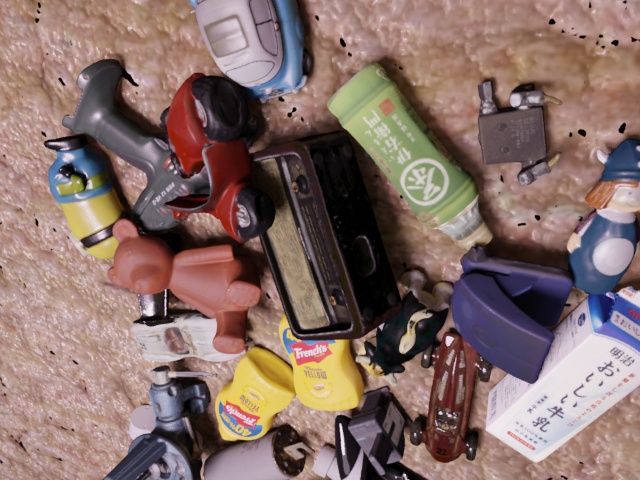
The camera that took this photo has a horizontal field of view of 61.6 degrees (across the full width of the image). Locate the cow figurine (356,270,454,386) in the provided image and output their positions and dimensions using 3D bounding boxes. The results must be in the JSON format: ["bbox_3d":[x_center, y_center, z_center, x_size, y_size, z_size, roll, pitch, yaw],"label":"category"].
[{"bbox_3d":[0.096,0.123,0.655,0.068,0.098,0.167,29,122,0],"label":"cow figurine"}]

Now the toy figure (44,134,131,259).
[{"bbox_3d":[-0.322,-0.057,0.753,0.089,0.082,0.180,2,113,24],"label":"toy figure"}]

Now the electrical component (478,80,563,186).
[{"bbox_3d":[0.195,-0.106,0.528,0.078,0.045,0.102,1,115,21],"label":"electrical component"}]

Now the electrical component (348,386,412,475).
[{"bbox_3d":[0.078,0.263,0.720,0.048,0.119,0.074,-29,104,31],"label":"electrical component"}]

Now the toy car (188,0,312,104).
[{"bbox_3d":[-0.078,-0.219,0.554,0.109,0.103,0.161,-6,111,26],"label":"toy car"}]

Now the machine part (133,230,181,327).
[{"bbox_3d":[-0.236,0.057,0.779,0.084,0.039,0.138,5,92,16],"label":"machine part"}]

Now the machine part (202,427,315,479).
[{"bbox_3d":[-0.109,0.362,0.874,0.243,0.079,0.079,-30,101,33],"label":"machine part"}]

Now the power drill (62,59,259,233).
[{"bbox_3d":[-0.205,-0.130,0.674,0.207,0.086,0.232,38,125,-7],"label":"power drill"}]

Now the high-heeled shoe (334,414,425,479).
[{"bbox_3d":[0.119,0.344,0.768,0.145,0.086,0.248,-14,114,26],"label":"high-heeled shoe"}]

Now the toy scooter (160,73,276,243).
[{"bbox_3d":[-0.129,-0.080,0.589,0.135,0.075,0.183,-12,99,37],"label":"toy scooter"}]

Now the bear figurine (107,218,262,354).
[{"bbox_3d":[-0.181,0.053,0.694,0.196,0.132,0.120,15,116,-16],"label":"bear figurine"}]

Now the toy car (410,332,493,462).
[{"bbox_3d":[0.169,0.209,0.695,0.089,0.053,0.201,13,120,20],"label":"toy car"}]

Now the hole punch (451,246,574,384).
[{"bbox_3d":[0.196,0.083,0.574,0.116,0.092,0.142,12,148,21],"label":"hole punch"}]

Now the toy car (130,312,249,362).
[{"bbox_3d":[-0.198,0.145,0.815,0.202,0.056,0.073,-6,112,26],"label":"toy car"}]

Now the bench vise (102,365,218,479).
[{"bbox_3d":[-0.249,0.316,0.806,0.129,0.240,0.223,10,109,20],"label":"bench vise"}]

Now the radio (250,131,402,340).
[{"bbox_3d":[-0.001,-0.002,0.608,0.131,0.073,0.229,-9,103,49],"label":"radio"}]

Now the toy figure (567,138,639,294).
[{"bbox_3d":[0.289,-0.021,0.526,0.058,0.064,0.154,-132,39,-52],"label":"toy figure"}]
